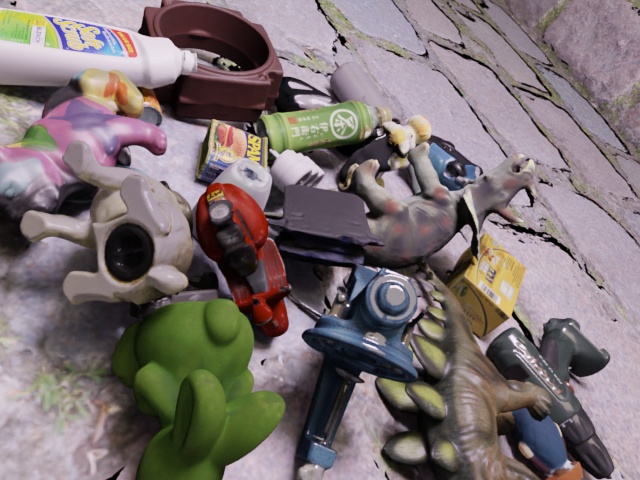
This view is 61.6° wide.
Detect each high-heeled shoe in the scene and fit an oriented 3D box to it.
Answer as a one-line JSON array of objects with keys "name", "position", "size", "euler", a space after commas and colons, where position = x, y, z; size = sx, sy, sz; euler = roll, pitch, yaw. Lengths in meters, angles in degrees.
[{"name": "high-heeled shoe", "position": [0.041, -0.228, 0.960], "size": [0.249, 0.086, 0.145], "euler": [-12, 79, -29]}]

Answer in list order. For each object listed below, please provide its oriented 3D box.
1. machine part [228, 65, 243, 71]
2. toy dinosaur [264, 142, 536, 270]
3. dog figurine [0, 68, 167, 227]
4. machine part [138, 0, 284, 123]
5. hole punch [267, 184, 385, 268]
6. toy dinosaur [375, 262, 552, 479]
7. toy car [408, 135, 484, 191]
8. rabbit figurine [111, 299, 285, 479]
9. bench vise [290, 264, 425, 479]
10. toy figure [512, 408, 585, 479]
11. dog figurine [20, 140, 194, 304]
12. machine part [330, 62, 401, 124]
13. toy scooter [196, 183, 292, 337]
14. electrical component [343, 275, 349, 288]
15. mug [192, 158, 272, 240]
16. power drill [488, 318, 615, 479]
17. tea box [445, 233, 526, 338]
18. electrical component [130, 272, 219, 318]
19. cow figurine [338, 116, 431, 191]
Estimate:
[{"name": "machine part", "position": [-0.093, -0.271, 0.959], "size": [0.139, 0.039, 0.084], "euler": [6, 40, -34]}, {"name": "toy dinosaur", "position": [0.126, -0.026, 0.804], "size": [0.405, 0.131, 0.192], "euler": [-23, 75, -16]}, {"name": "dog figurine", "position": [-0.285, -0.098, 0.566], "size": [0.219, 0.108, 0.191], "euler": [-18, 65, -45]}, {"name": "machine part", "position": [-0.171, -0.281, 0.837], "size": [0.201, 0.087, 0.201], "euler": [-1, 52, -29]}, {"name": "hole punch", "position": [-0.001, -0.002, 0.683], "size": [0.142, 0.092, 0.116], "euler": [12, 29, -9]}, {"name": "toy dinosaur", "position": [0.175, 0.188, 0.660], "size": [0.198, 0.105, 0.472], "euler": [27, 31, -10]}, {"name": "toy car", "position": [0.224, -0.129, 1.021], "size": [0.109, 0.103, 0.162], "euler": [-3, 42, -44]}, {"name": "rabbit figurine", "position": [-0.099, 0.146, 0.454], "size": [0.121, 0.159, 0.170], "euler": [24, 54, -35]}, {"name": "bench vise", "position": [0.027, 0.132, 0.563], "size": [0.129, 0.223, 0.240], "euler": [27, 69, -12]}, {"name": "toy figure", "position": [0.307, 0.289, 0.701], "size": [0.154, 0.064, 0.057], "euler": [62, 5, 20]}, {"name": "dog figurine", "position": [-0.157, -0.003, 0.531], "size": [0.172, 0.121, 0.190], "euler": [49, 11, 16]}, {"name": "machine part", "position": [0.089, -0.274, 1.080], "size": [0.079, 0.079, 0.243], "euler": [-3, 54, -42]}, {"name": "toy scooter", "position": [-0.077, 0.026, 0.561], "size": [0.135, 0.075, 0.183], "euler": [-125, -169, -82]}, {"name": "electrical component", "position": [0.060, 0.078, 0.705], "size": [0.021, 0.063, 0.094], "euler": [5, 48, -36]}, {"name": "mug", "position": [-0.100, -0.052, 0.670], "size": [0.081, 0.107, 0.109], "euler": [37, 39, -6]}, {"name": "power drill", "position": [0.373, 0.218, 0.822], "size": [0.207, 0.086, 0.232], "euler": [-26, 68, -42]}, {"name": "tea box", "position": [0.271, 0.070, 0.886], "size": [0.098, 0.068, 0.169], "euler": [44, 36, 5]}, {"name": "electrical component", "position": [-0.148, 0.057, 0.553], "size": [0.102, 0.078, 0.045], "euler": [-3, 84, -35]}, {"name": "cow figurine", "position": [0.100, -0.141, 0.879], "size": [0.098, 0.167, 0.068], "euler": [-15, 68, -49]}]
